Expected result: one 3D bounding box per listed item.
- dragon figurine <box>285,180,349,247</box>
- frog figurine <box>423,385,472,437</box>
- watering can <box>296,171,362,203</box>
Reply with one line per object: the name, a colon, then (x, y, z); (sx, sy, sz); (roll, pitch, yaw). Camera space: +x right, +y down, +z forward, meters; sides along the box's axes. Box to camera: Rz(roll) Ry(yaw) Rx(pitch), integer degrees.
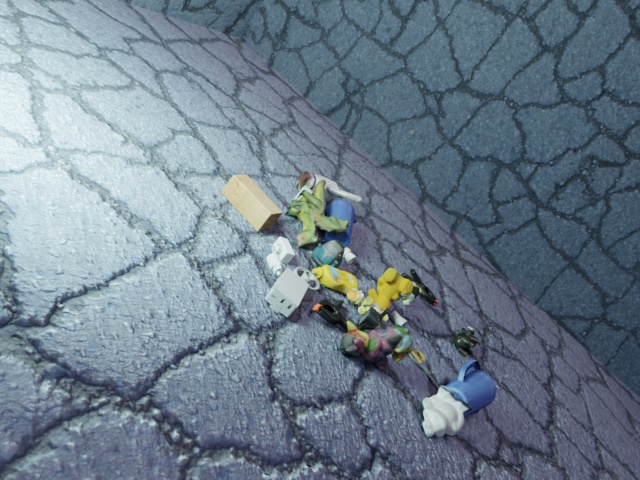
dragon figurine: (0.006, -0.105, 2.076); (0.244, 0.119, 0.418); (36, 44, 9)
frog figurine: (0.369, 0.547, 1.580); (0.137, 0.121, 0.162); (49, 57, -2)
watering can: (0.027, -0.234, 2.352); (0.223, 0.104, 0.350); (17, 2, -31)
